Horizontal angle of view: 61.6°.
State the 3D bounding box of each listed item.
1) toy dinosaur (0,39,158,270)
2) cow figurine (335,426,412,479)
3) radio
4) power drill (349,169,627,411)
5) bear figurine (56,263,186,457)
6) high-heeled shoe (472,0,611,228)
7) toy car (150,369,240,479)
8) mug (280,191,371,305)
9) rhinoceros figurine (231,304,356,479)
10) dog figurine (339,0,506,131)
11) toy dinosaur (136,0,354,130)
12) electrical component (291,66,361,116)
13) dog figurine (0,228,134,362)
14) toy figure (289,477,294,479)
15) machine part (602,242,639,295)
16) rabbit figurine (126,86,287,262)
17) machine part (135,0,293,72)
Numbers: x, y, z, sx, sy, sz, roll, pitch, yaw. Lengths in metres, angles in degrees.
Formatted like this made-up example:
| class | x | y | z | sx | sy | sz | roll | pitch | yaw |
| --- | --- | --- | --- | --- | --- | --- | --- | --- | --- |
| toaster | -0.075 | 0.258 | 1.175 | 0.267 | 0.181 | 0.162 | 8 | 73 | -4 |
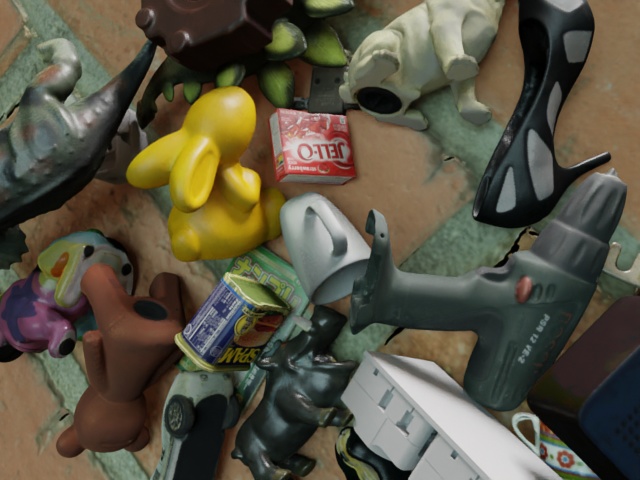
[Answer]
| class | x | y | z | sx | sy | sz | roll | pitch | yaw |
| --- | --- | --- | --- | --- | --- | --- | --- | --- | --- |
| toy dinosaur | -0.317 | -0.083 | 0.588 | 0.405 | 0.131 | 0.192 | -31 | 69 | 12 |
| cow figurine | 0.076 | 0.243 | 0.499 | 0.068 | 0.098 | 0.167 | -36 | 73 | 6 |
| radio | 0.285 | 0.155 | 0.398 | 0.229 | 0.073 | 0.131 | 44 | 83 | -4 |
| power drill | 0.136 | 0.030 | 0.477 | 0.207 | 0.086 | 0.231 | 11 | 105 | -8 |
| bear figurine | -0.227 | 0.144 | 0.615 | 0.132 | 0.120 | 0.195 | 50 | 121 | 44 |
| high-heeled shoe | 0.180 | -0.139 | 0.505 | 0.145 | 0.086 | 0.248 | -20 | 93 | 0 |
| toy car | -0.141 | 0.235 | 0.580 | 0.056 | 0.073 | 0.201 | 20 | 98 | 45 |
| mug | -0.001 | -0.002 | 0.556 | 0.081 | 0.109 | 0.107 | -28 | 63 | -10 |
| rhinoceros figurine | -0.023 | 0.160 | 0.563 | 0.112 | 0.073 | 0.190 | 32 | 96 | 31 |
| dog figurine | 0.113 | -0.225 | 0.557 | 0.173 | 0.121 | 0.190 | 8 | 71 | 18 |
| toy dinosaur | -0.046 | -0.263 | 0.602 | 0.471 | 0.105 | 0.198 | -36 | 71 | 20 |
| electrical component | 0.011 | -0.172 | 0.616 | 0.094 | 0.021 | 0.063 | 3 | 84 | 21 |
| dog figurine | -0.358 | 0.070 | 0.676 | 0.219 | 0.108 | 0.191 | 9 | 87 | 23 |
| toy figure | -0.050 | 0.327 | 0.557 | 0.064 | 0.058 | 0.154 | -7 | 80 | 58 |
| machine part | 0.352 | 0.070 | 0.431 | 0.243 | 0.079 | 0.079 | 27 | 93 | 20 |
| rabbit figurine | -0.116 | -0.072 | 0.558 | 0.122 | 0.162 | 0.173 | 26 | 118 | 27 |
| machine part | -0.110 | -0.264 | 0.544 | 0.180 | 0.056 | 0.179 | -2 | 84 | 26 |
